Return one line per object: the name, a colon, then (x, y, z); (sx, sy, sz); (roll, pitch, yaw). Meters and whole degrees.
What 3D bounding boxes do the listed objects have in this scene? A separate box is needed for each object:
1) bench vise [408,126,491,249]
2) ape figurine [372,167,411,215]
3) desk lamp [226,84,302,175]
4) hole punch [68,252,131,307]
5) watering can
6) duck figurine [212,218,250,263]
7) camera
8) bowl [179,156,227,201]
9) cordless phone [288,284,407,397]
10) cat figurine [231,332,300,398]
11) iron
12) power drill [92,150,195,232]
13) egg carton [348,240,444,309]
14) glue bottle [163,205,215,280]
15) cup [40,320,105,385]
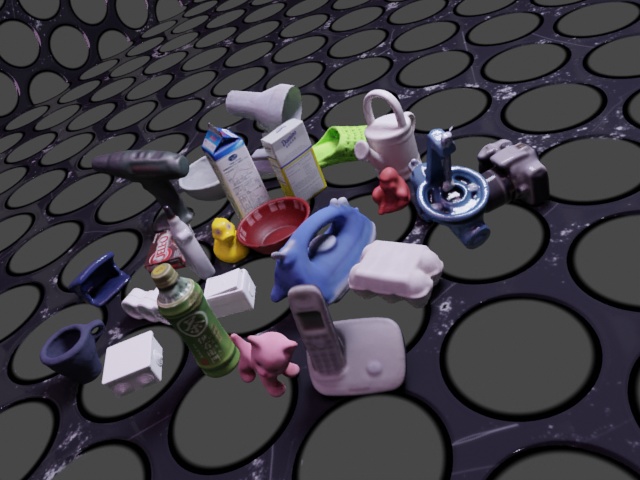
bench vise: (0.198, -0.104, 0.992); (0.122, 0.220, 0.206); (-39, 39, -21)
ape figurine: (0.141, -0.102, 1.130); (0.076, 0.092, 0.077); (-39, 39, -21)
desk lamp: (-0.127, -0.268, 1.382); (0.202, 0.214, 0.118); (0, 42, 28)
hole punch: (-0.488, 0.080, 1.235); (0.100, 0.091, 0.109); (10, 47, 37)
watering can: (0.141, -0.218, 1.190); (0.100, 0.194, 0.173); (-1, 41, 27)
duck figurine: (-0.197, -0.010, 1.198); (0.077, 0.086, 0.104); (-31, 37, -12)
camera: (0.322, -0.117, 1.044); (0.137, 0.101, 0.142); (-27, 36, -6)
bowl: (-0.258, -0.146, 1.415); (0.167, 0.075, 0.167); (-14, 37, 11)
cordless phone: (0.038, 0.133, 0.805); (0.147, 0.185, 0.094); (-11, 38, 16)
cat figurine: (-0.086, 0.175, 0.875); (0.127, 0.118, 0.067); (12, 49, 39)
iron: (0.009, 0.004, 1.023); (0.118, 0.142, 0.259); (12, 48, 39)
power drill: (-0.394, -0.122, 1.342); (0.229, 0.209, 0.075); (-8, 38, 19)
egg carton: (0.126, 0.056, 0.955); (0.149, 0.069, 0.107); (5, 44, 33)
glue bottle: (-0.269, 0.000, 1.149); (0.037, 0.173, 0.077); (-37, 38, -19)
cup: (-0.428, 0.206, 1.038); (0.118, 0.095, 0.091); (-39, 39, -21)
